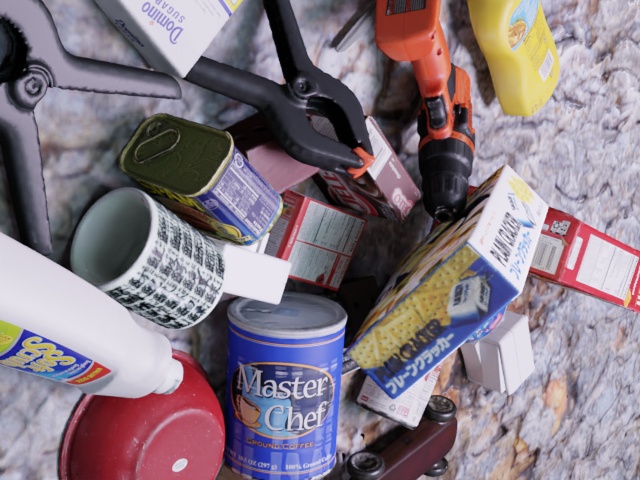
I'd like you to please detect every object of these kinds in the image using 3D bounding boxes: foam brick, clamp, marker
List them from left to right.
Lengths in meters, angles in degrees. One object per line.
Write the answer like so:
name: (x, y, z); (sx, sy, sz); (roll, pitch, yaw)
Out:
clamp: (-0.202, -0.095, 0.716); (0.209, 0.036, 0.164); (41, 77, -44)
foam brick: (-0.046, -0.070, 0.883); (0.078, 0.053, 0.051); (-32, 125, -37)
clamp: (-0.030, -0.113, 0.840); (0.120, 0.039, 0.171); (-35, 83, -22)
marker: (0.003, 0.131, 1.033); (0.120, 0.020, 0.020); (-19, 117, -43)

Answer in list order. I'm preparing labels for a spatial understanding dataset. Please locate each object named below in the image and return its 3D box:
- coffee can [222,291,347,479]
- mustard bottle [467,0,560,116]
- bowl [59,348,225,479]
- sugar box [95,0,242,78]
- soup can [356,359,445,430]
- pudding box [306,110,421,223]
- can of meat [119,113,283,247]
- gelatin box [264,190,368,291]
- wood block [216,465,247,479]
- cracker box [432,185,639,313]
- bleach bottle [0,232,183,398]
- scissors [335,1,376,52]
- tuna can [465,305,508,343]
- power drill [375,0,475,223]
coffee can: (-0.032, 0.126, 0.929); (0.102, 0.103, 0.140); (-12, 112, -45)
mustard bottle: (0.191, -0.221, 1.079); (0.096, 0.058, 0.191); (-61, 142, -25)
bowl: (-0.131, 0.173, 0.875); (0.161, 0.055, 0.162); (-19, 117, -42)
sugar box: (-0.088, -0.218, 0.794); (0.176, 0.048, 0.093); (-53, 135, -15)
soup can: (0.086, 0.134, 1.088); (0.068, 0.069, 0.102); (30, 81, -48)
pudding box: (0.026, -0.067, 0.936); (0.039, 0.090, 0.113); (-55, 136, -20)
can of meat: (-0.089, -0.044, 0.811); (0.057, 0.102, 0.083); (-58, 140, -14)
gelatin box: (-0.006, 0.001, 0.965); (0.089, 0.030, 0.073); (18, 95, -46)
wood block: (-0.003, 0.270, 0.933); (0.090, 0.206, 0.090); (36, 76, -47)
cracker box: (0.247, 0.009, 1.150); (0.213, 0.164, 0.072); (18, 92, -49)
bleach bottle: (-0.182, 0.061, 0.745); (0.250, 0.103, 0.068); (33, 47, -48)
scissors: (0.086, -0.228, 1.002); (0.201, 0.016, 0.096); (-59, 137, -14)
tuna can: (0.152, 0.063, 1.123); (0.033, 0.086, 0.086); (31, 80, -47)
power drill: (0.098, -0.133, 0.955); (0.187, 0.057, 0.184); (66, 22, -47)
